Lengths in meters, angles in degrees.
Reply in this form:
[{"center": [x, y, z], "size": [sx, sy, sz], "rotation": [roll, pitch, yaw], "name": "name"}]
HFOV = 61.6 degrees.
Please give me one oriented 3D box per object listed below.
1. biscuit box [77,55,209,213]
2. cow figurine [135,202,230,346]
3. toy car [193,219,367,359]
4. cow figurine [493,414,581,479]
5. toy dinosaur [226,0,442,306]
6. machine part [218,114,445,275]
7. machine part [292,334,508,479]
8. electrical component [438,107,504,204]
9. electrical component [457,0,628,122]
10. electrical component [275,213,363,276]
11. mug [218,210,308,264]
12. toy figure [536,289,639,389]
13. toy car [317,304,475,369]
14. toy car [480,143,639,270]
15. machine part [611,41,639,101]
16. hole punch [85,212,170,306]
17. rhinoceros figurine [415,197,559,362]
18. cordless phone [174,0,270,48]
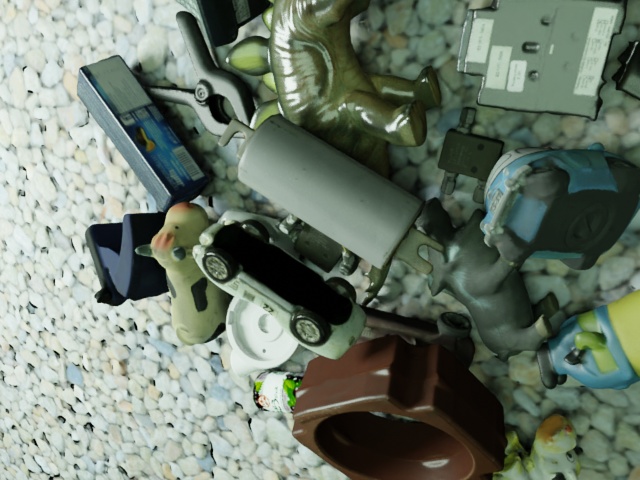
[{"center": [-0.228, -0.133, 0.691], "size": [0.202, 0.059, 0.063], "rotation": [55, 147, 0], "name": "biscuit box"}, {"center": [-0.166, 0.045, 0.693], "size": [0.086, 0.127, 0.194], "rotation": [6, 112, 20], "name": "cow figurine"}, {"center": [-0.043, 0.047, 0.571], "size": [0.202, 0.073, 0.056], "rotation": [33, 136, 11], "name": "toy car"}, {"center": [0.240, 0.271, 0.610], "size": [0.098, 0.068, 0.167], "rotation": [42, 122, 1], "name": "cow figurine"}, {"center": [0.022, -0.133, 0.565], "size": [0.199, 0.105, 0.470], "rotation": [-9, 108, 35], "name": "toy dinosaur"}, {"center": [0.010, -0.047, 0.515], "size": [0.243, 0.079, 0.079], "rotation": [33, 118, 10], "name": "machine part"}, {"center": [0.087, 0.201, 0.605], "size": [0.201, 0.087, 0.200], "rotation": [-25, 122, 38], "name": "machine part"}, {"center": [0.158, -0.087, 0.557], "size": [0.063, 0.021, 0.093], "rotation": [17, 112, 19], "name": "electrical component"}, {"center": [0.197, -0.175, 0.490], "size": [0.134, 0.058, 0.114], "rotation": [16, 111, 20], "name": "electrical component"}, {"center": [0.000, 0.000, 0.583], "size": [0.102, 0.045, 0.078], "rotation": [40, 136, 1], "name": "electrical component"}, {"center": [-0.070, 0.002, 0.655], "size": [0.107, 0.081, 0.109], "rotation": [8, 142, 15], "name": "mug"}, {"center": [0.300, 0.091, 0.517], "size": [0.180, 0.082, 0.089], "rotation": [-24, 97, 32], "name": "toy figure"}, {"center": [0.078, 0.113, 0.623], "size": [0.202, 0.053, 0.089], "rotation": [14, 119, 3], "name": "toy car"}, {"center": [0.209, -0.039, 0.499], "size": [0.103, 0.162, 0.109], "rotation": [-121, 37, -51], "name": "toy car"}, {"center": [0.316, -0.122, 0.453], "size": [0.139, 0.039, 0.084], "rotation": [33, 144, 13], "name": "machine part"}, {"center": [-0.232, 0.019, 0.718], "size": [0.092, 0.142, 0.115], "rotation": [-20, 86, 25], "name": "hole punch"}, {"center": [0.169, 0.036, 0.569], "size": [0.112, 0.073, 0.190], "rotation": [-32, 93, 39], "name": "rhinoceros figurine"}, {"center": [-0.149, -0.310, 0.574], "size": [0.184, 0.089, 0.146], "rotation": [40, 162, 21], "name": "cordless phone"}]
